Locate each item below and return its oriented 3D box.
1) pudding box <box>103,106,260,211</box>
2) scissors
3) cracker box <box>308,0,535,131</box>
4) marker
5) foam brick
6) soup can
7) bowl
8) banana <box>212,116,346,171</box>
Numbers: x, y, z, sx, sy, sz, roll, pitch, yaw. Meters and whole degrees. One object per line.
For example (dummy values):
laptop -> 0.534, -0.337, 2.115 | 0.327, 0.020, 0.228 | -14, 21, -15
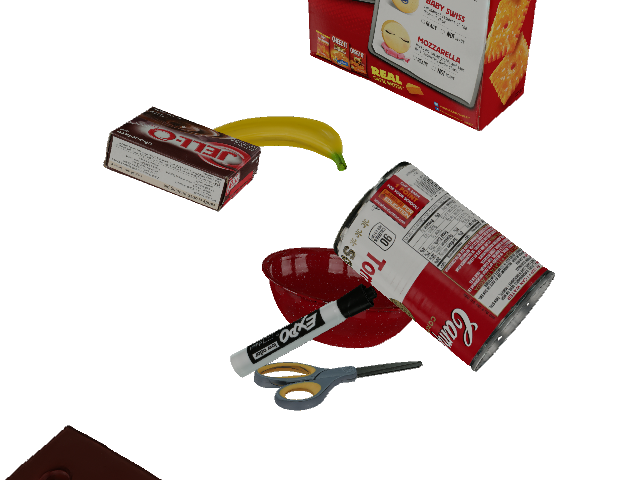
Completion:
pudding box -> -0.119, -0.073, 0.935 | 0.113, 0.039, 0.090 | 19, 24, 8
scissors -> 0.026, 0.161, 1.205 | 0.201, 0.016, 0.096 | 1, 24, -8
cracker box -> 0.071, -0.205, 0.754 | 0.164, 0.214, 0.072 | 29, 51, 29
marker -> -0.012, 0.066, 0.788 | 0.121, 0.020, 0.020 | -29, -7, 13
foam brick -> -0.092, 0.126, 0.448 | 0.078, 0.051, 0.052 | 22, 45, 28
soup can -> 0.066, 0.013, 0.581 | 0.102, 0.068, 0.068 | 40, 11, 14
bowl -> 0.021, 0.057, 0.997 | 0.162, 0.055, 0.162 | 8, 17, -3
banana -> -0.055, -0.126, 1.309 | 0.198, 0.037, 0.069 | 7, 39, 17
